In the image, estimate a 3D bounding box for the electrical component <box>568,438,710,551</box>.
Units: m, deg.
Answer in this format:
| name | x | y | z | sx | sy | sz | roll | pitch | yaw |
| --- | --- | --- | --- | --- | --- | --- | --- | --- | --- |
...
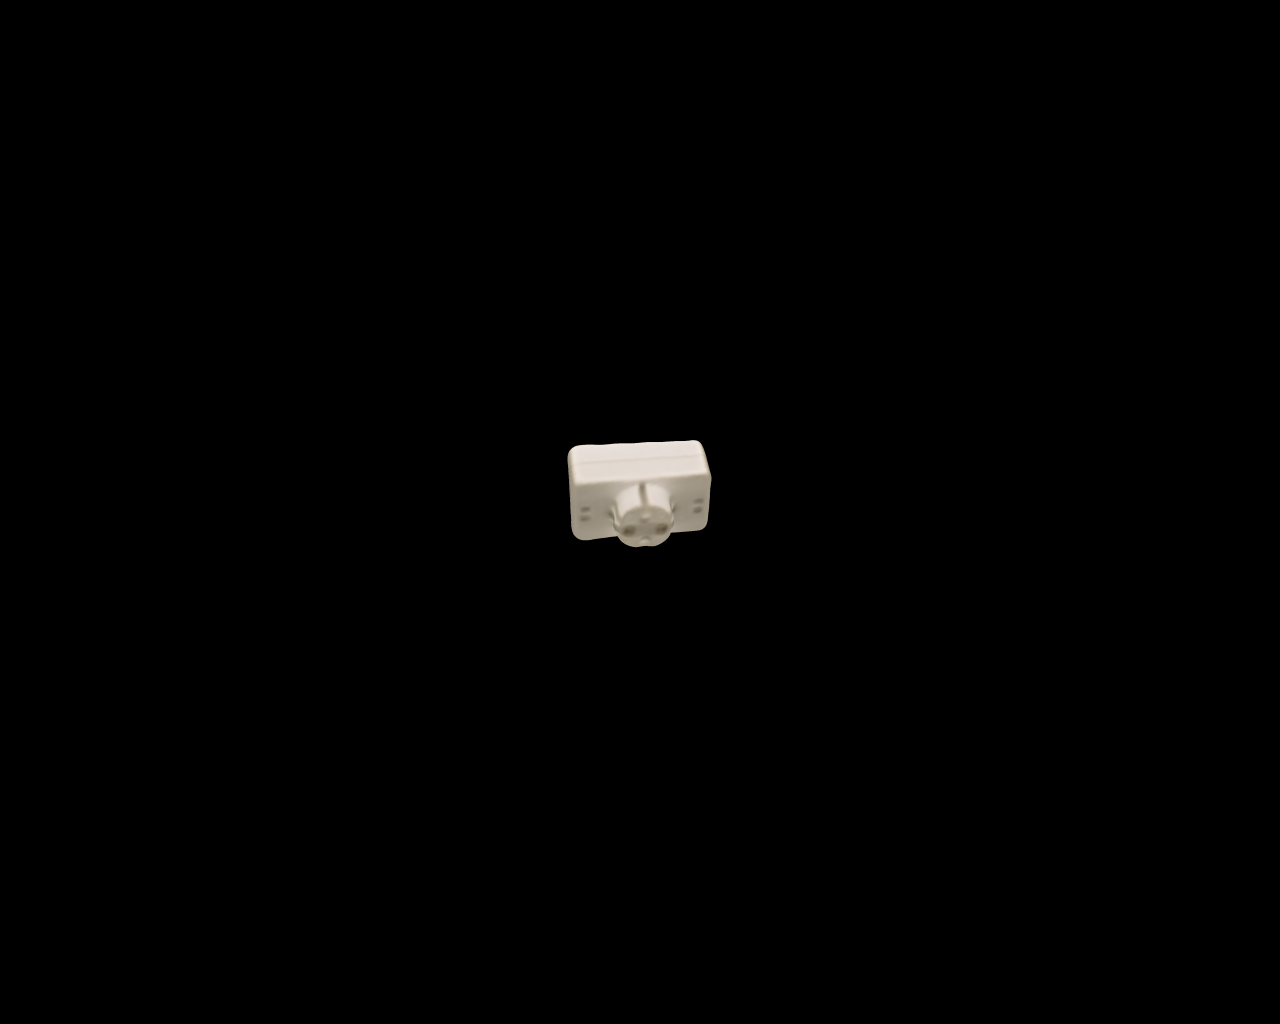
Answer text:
| name | x | y | z | sx | sy | sz | roll | pitch | yaw |
| --- | --- | --- | --- | --- | --- | --- | --- | --- | --- |
| electrical component | 0.001 | -0.003 | 0.650 | 0.083 | 0.047 | 0.076 | -4 | 39 | -4 |
